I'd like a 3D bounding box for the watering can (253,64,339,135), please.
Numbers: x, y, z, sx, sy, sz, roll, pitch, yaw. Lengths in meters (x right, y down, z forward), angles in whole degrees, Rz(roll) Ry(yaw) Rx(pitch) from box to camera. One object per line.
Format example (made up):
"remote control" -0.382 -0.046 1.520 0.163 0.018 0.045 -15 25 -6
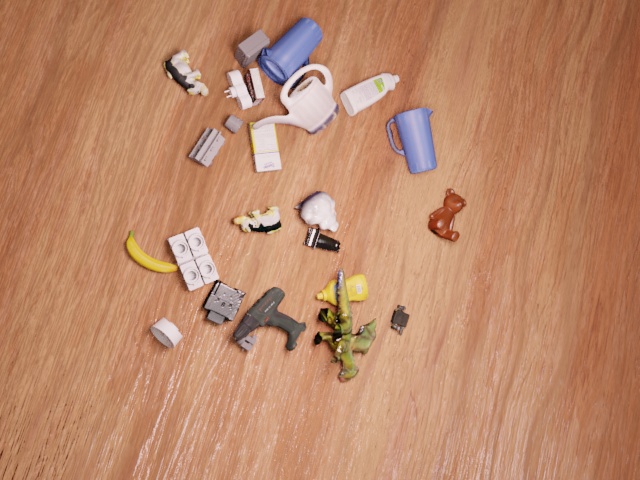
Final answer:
"watering can" -0.067 -0.463 1.840 0.349 0.105 0.221 -49 121 -7

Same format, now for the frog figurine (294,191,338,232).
"frog figurine" 0.006 -0.093 1.851 0.139 0.120 0.160 -38 88 -36

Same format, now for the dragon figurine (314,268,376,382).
"dragon figurine" 0.114 0.318 1.866 0.241 0.122 0.411 15 88 -44
